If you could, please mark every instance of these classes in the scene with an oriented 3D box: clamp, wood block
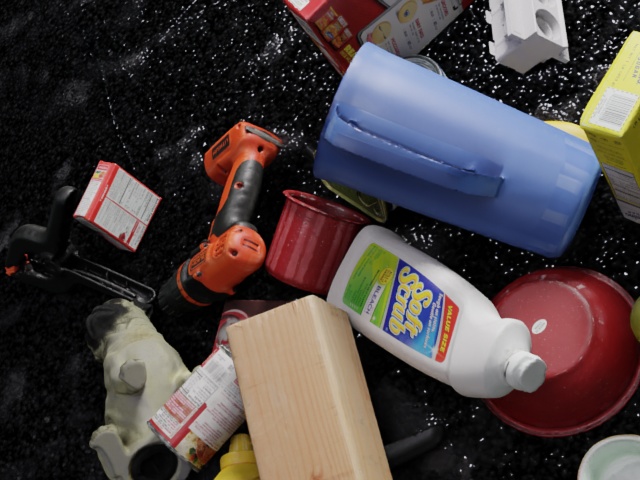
[{"bbox_3d":[-0.287,0.026,1.216,0.210,0.164,0.036,-17,28,46],"label":"clamp"},{"bbox_3d":[0.021,0.198,0.985,0.171,0.039,0.120,-46,53,1],"label":"clamp"},{"bbox_3d":[-0.005,0.165,0.931,0.091,0.090,0.206,-21,69,17],"label":"wood block"}]

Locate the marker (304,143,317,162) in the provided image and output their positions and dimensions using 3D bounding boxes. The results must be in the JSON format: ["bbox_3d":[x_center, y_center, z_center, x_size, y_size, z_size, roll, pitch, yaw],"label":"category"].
[{"bbox_3d":[0.021,-0.068,1.135,0.020,0.020,0.121,-47,52,0],"label":"marker"}]

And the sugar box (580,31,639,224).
[{"bbox_3d":[0.278,-0.086,0.902,0.048,0.176,0.093,27,81,38],"label":"sugar box"}]

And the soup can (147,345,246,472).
[{"bbox_3d":[-0.104,0.157,1.004,0.102,0.068,0.069,-47,52,-8],"label":"soup can"}]

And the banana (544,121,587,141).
[{"bbox_3d":[0.186,-0.076,1.036,0.198,0.037,0.069,-11,61,25],"label":"banana"}]

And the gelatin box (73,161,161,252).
[{"bbox_3d":[-0.230,-0.037,1.217,0.030,0.089,0.073,12,72,36],"label":"gelatin box"}]

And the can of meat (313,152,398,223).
[{"bbox_3d":[0.059,-0.078,1.080,0.083,0.057,0.102,-39,50,-20],"label":"can of meat"}]

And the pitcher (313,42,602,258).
[{"bbox_3d":[0.121,-0.073,0.956,0.243,0.145,0.149,23,61,9],"label":"pitcher"}]

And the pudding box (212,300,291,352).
[{"bbox_3d":[-0.054,0.108,1.074,0.114,0.039,0.090,0,66,30],"label":"pudding box"}]

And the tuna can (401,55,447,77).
[{"bbox_3d":[0.096,-0.152,1.127,0.086,0.033,0.086,-13,60,23],"label":"tuna can"}]

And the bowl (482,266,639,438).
[{"bbox_3d":[0.200,0.087,0.933,0.162,0.055,0.162,-13,59,23],"label":"bowl"}]

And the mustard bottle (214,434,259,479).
[{"bbox_3d":[-0.066,0.268,0.963,0.058,0.096,0.191,-20,57,21],"label":"mustard bottle"}]

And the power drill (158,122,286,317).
[{"bbox_3d":[-0.106,-0.019,1.135,0.185,0.057,0.187,-31,42,48],"label":"power drill"}]

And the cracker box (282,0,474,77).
[{"bbox_3d":[0.078,-0.275,1.120,0.214,0.164,0.072,-44,55,3],"label":"cracker box"}]

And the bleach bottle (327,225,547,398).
[{"bbox_3d":[0.107,0.067,0.942,0.251,0.068,0.102,26,88,55],"label":"bleach bottle"}]

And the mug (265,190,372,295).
[{"bbox_3d":[-0.007,0.001,1.073,0.117,0.093,0.081,-122,50,-75],"label":"mug"}]
